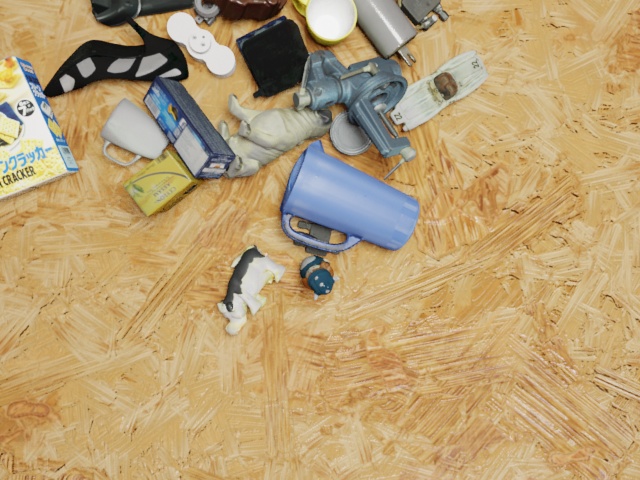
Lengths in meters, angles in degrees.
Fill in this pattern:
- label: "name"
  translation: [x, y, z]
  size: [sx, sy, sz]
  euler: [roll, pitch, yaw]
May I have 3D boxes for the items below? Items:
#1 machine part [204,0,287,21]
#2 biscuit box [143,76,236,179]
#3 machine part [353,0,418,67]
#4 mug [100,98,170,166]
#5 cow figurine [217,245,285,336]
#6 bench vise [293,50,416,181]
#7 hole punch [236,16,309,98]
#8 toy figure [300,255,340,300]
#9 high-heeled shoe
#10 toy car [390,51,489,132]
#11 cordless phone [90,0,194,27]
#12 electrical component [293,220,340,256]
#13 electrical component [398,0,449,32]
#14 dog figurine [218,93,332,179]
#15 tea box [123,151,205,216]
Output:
- label: "machine part"
  translation: [-0.132, -0.472, 0.937]
  size: [0.179, 0.056, 0.179]
  euler: [4, 80, -22]
- label: "biscuit box"
  translation: [-0.231, -0.196, 0.938]
  size: [0.059, 0.063, 0.203]
  euler: [-48, 67, 27]
- label: "machine part"
  translation: [0.100, -0.420, 0.983]
  size: [0.079, 0.079, 0.243]
  euler: [-39, 97, 0]
- label: "mug"
  translation: [-0.334, -0.182, 0.973]
  size: [0.107, 0.081, 0.109]
  euler: [30, 88, -16]
- label: "cow figurine"
  translation: [-0.146, 0.096, 1.024]
  size: [0.098, 0.068, 0.167]
  euler: [36, 89, -2]
- label: "bench vise"
  translation: [0.077, -0.228, 0.929]
  size: [0.223, 0.129, 0.241]
  euler: [-19, 70, -36]
- label: "hole punch"
  translation: [-0.083, -0.337, 0.982]
  size: [0.142, 0.092, 0.115]
  euler: [-29, 127, -4]
- label: "toy figure"
  translation: [-0.007, 0.066, 0.988]
  size: [0.058, 0.154, 0.064]
  euler: [21, 95, -10]
- label: "high-heeled shoe"
  translation: [-0.367, -0.296, 0.978]
  size: [0.249, 0.086, 0.145]
  euler: [-29, 130, 16]
- label: "toy car"
  translation: [0.222, -0.282, 1.018]
  size: [0.202, 0.056, 0.073]
  euler: [-33, 98, -1]
- label: "cordless phone"
  translation: [-0.323, -0.467, 0.953]
  size: [0.184, 0.089, 0.146]
  euler: [-14, 96, -15]
- label: "electrical component"
  translation: [-0.002, -0.003, 1.048]
  size: [0.094, 0.021, 0.063]
  euler: [14, 94, -6]
- label: "electrical component"
  translation: [0.187, -0.437, 1.004]
  size: [0.078, 0.045, 0.102]
  euler: [-37, 98, 1]
- label: "dog figurine"
  translation: [-0.080, -0.182, 0.996]
  size: [0.190, 0.172, 0.121]
  euler: [-4, 63, -30]
- label: "tea box"
  translation: [-0.268, -0.099, 0.941]
  size: [0.098, 0.170, 0.068]
  euler: [-37, 97, 1]
